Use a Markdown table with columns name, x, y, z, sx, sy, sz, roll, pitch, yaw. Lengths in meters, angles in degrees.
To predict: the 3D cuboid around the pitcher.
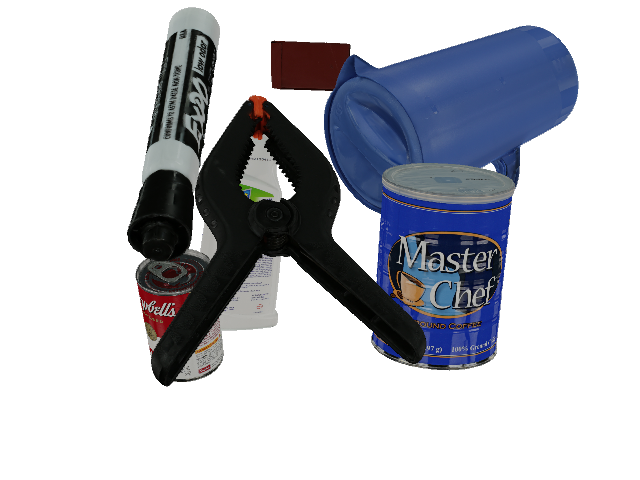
| name | x | y | z | sx | sy | sz | roll | pitch | yaw |
| --- | --- | --- | --- | --- | --- | --- | --- | --- | --- |
| pitcher | 0.137 | -0.115 | 1.023 | 0.242 | 0.149 | 0.145 | -25 | 46 | -32 |

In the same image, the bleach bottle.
| name | x | y | z | sx | sy | sz | roll | pitch | yaw |
| --- | --- | --- | --- | --- | --- | --- | --- | --- | --- |
| bleach bottle | -0.082 | -0.024 | 1.226 | 0.102 | 0.251 | 0.068 | -1 | 20 | -33 |

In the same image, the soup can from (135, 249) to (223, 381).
| name | x | y | z | sx | sy | sz | roll | pitch | yaw |
| --- | --- | --- | --- | --- | --- | --- | --- | --- | --- |
| soup can | -0.125 | 0.067 | 0.959 | 0.068 | 0.102 | 0.068 | -3 | 34 | 2 |

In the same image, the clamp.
| name | x | y | z | sx | sy | sz | roll | pitch | yaw |
| --- | --- | --- | --- | --- | --- | --- | --- | --- | --- |
| clamp | -0.020 | -0.003 | 0.681 | 0.164 | 0.210 | 0.036 | 2 | -33 | -6 |

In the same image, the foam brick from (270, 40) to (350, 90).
| name | x | y | z | sx | sy | sz | roll | pitch | yaw |
| --- | --- | --- | --- | --- | --- | --- | --- | --- | --- |
| foam brick | -0.011 | -0.188 | 1.149 | 0.078 | 0.051 | 0.053 | 0 | 11 | -14 |

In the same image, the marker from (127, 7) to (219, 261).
| name | x | y | z | sx | sy | sz | roll | pitch | yaw |
| --- | --- | --- | --- | --- | --- | --- | --- | --- | --- |
| marker | -0.047 | -0.038 | 0.350 | 0.020 | 0.020 | 0.121 | 0 | 43 | 0 |

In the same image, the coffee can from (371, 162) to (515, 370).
| name | x | y | z | sx | sy | sz | roll | pitch | yaw |
| --- | --- | --- | --- | --- | --- | --- | --- | --- | --- |
| coffee can | 0.095 | 0.018 | 0.846 | 0.103 | 0.140 | 0.103 | 3 | 17 | -1 |
